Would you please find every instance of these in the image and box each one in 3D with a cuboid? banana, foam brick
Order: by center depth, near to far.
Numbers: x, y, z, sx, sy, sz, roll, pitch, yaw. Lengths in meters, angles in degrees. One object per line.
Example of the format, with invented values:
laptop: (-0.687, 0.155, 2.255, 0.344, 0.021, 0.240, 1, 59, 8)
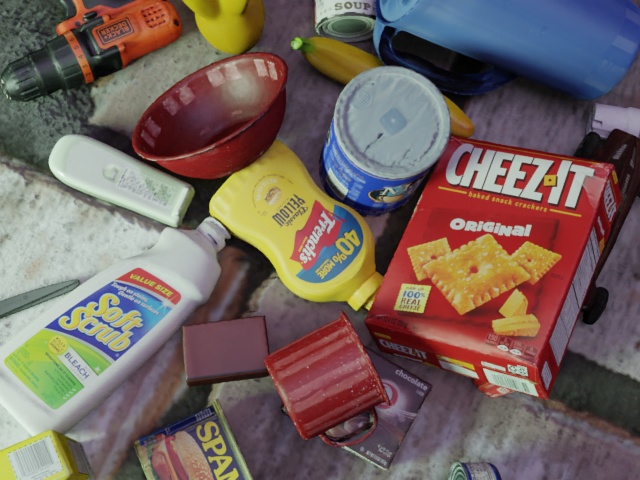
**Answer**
foam brick: (-0.087, 0.102, 0.976, 0.078, 0.053, 0.051, -6, 77, -9)
banana: (0.059, -0.152, 1.046, 0.197, 0.069, 0.037, 24, 117, -9)

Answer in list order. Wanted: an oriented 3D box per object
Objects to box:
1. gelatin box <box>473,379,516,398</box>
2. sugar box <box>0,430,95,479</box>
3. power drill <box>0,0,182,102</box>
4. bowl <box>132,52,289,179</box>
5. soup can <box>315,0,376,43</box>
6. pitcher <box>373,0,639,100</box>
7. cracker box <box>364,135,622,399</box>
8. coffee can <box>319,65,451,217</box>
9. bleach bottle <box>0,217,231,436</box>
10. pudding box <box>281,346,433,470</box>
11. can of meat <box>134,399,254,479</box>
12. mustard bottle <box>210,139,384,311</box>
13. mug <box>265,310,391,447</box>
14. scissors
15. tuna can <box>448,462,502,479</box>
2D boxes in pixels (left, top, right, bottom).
gelatin box: (0.184, 0.103, 0.992, 0.030, 0.073, 0.089, 37, 76, 3)
sugar box: (-0.242, 0.196, 0.874, 0.093, 0.176, 0.048, -22, 82, -11)
power drill: (-0.252, -0.240, 1.039, 0.184, 0.057, 0.188, -26, 83, -15)
bowl: (-0.092, -0.107, 0.997, 0.162, 0.162, 0.055, -38, 125, -13)
soup can: (0.027, -0.257, 1.065, 0.068, 0.068, 0.102, -1, 78, -6)
pitcher: (0.178, -0.215, 1.019, 0.242, 0.149, 0.145, 20, 74, -23)
cracker box: (0.158, 0.017, 0.963, 0.164, 0.072, 0.213, 14, 65, 28)
coffee can: (0.056, -0.087, 0.989, 0.102, 0.140, 0.103, 1, 76, -6)
bleach bottle: (-0.186, 0.067, 0.970, 0.102, 0.068, 0.250, 44, 74, 5)
pudding box: (0.033, 0.146, 0.984, 0.113, 0.039, 0.090, 30, 76, 2)
can of meat: (-0.108, 0.206, 0.948, 0.084, 0.057, 0.102, -24, 80, -8)
mustard bottle: (-0.007, 0.001, 1.005, 0.191, 0.058, 0.096, 43, 76, 5)
mug: (0.009, 0.130, 0.928, 0.081, 0.093, 0.117, -27, 114, -4)
scissors: (-0.319, 0.091, 0.974, 0.201, 0.016, 0.096, -5, 79, -7)
tuna can: (0.138, 0.241, 0.948, 0.033, 0.086, 0.086, 1, 77, -7)
